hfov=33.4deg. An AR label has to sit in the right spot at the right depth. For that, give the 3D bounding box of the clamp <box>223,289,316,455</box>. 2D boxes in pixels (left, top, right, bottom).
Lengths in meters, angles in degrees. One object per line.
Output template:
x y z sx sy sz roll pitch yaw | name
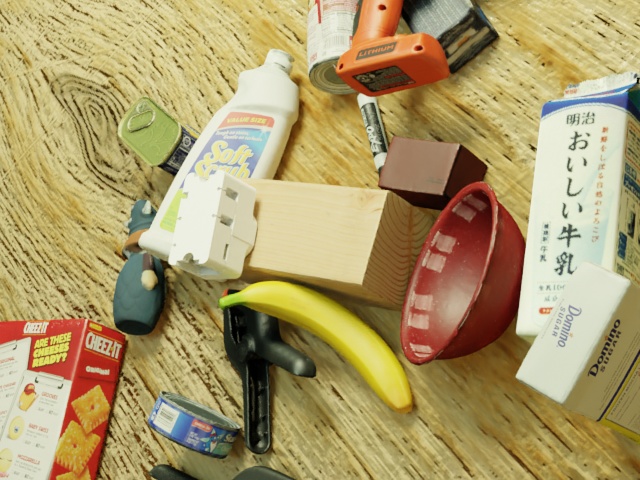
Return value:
-0.062 0.118 1.032 0.120 0.039 0.172 -60 35 20 | clamp

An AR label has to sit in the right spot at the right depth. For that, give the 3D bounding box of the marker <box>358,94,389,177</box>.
0.058 -0.096 1.055 0.020 0.020 0.121 -29 55 25 | marker

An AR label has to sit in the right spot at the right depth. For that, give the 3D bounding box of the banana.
0.007 0.086 0.966 0.198 0.037 0.069 28 58 13 | banana

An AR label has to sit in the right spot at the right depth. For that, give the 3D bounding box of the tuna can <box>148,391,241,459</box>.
-0.121 0.178 1.026 0.086 0.086 0.034 22 86 42 | tuna can

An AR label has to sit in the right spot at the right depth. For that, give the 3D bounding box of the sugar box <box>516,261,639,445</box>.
0.209 0.084 0.747 0.048 0.176 0.093 29 90 42 | sugar box

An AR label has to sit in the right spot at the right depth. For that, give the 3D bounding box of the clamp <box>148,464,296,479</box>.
-0.087 0.258 0.996 0.210 0.036 0.164 -31 52 24 | clamp

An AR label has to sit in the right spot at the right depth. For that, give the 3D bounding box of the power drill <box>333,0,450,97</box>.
0.088 -0.234 0.990 0.185 0.057 0.187 -10 62 39 | power drill

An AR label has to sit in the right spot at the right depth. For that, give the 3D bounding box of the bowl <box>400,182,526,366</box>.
0.127 0.036 0.888 0.162 0.055 0.162 -159 90 -76 | bowl

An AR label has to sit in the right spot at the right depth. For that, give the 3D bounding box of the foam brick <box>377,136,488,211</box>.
0.103 -0.059 0.981 0.078 0.051 0.053 13 79 41 | foam brick

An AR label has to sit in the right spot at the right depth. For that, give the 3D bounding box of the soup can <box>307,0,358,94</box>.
0.021 -0.211 1.104 0.069 0.068 0.102 -17 61 32 | soup can

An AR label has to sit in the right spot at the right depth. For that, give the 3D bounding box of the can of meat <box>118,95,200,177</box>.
-0.163 -0.106 1.190 0.057 0.083 0.102 -54 48 5 | can of meat

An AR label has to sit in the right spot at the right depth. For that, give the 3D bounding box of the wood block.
-0.006 0.001 1.014 0.206 0.090 0.091 7 75 39 | wood block

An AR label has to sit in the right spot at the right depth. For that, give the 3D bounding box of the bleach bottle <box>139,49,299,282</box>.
-0.095 -0.088 1.130 0.102 0.068 0.251 21 81 11 | bleach bottle

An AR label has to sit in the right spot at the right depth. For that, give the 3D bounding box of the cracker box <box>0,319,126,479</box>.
-0.310 0.199 1.176 0.164 0.072 0.213 -4 67 36 | cracker box
